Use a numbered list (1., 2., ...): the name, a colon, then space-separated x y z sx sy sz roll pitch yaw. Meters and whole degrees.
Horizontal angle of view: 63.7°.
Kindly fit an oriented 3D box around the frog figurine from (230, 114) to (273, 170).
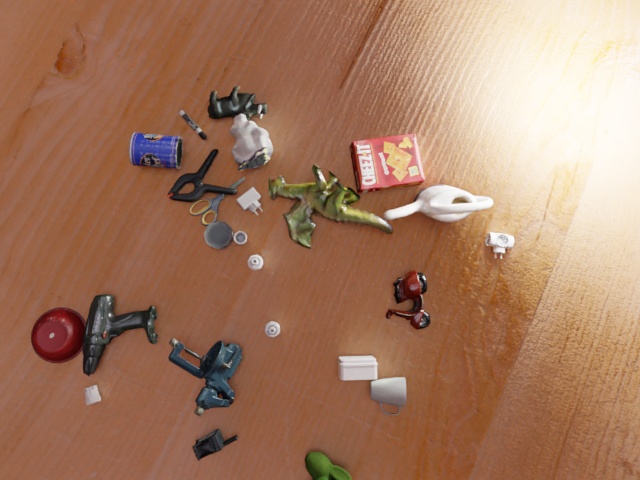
1. frog figurine: -0.225 -0.308 1.613 0.123 0.135 0.161 -4 62 -50

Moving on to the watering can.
1. watering can: 0.345 -0.107 1.580 0.348 0.226 0.103 -5 101 -5

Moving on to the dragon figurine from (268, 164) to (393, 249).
1. dragon figurine: 0.005 -0.082 1.620 0.411 0.122 0.241 42 97 4
